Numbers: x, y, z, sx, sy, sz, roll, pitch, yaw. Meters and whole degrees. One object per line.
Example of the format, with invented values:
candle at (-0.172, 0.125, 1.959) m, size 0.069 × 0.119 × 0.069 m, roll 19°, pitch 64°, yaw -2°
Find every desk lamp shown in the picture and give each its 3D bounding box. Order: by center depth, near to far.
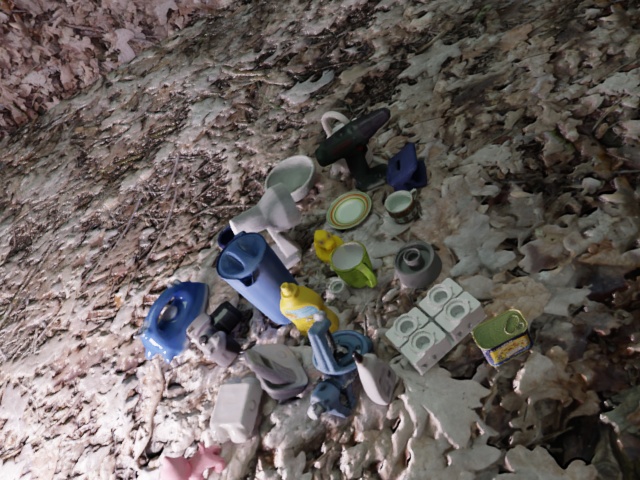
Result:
desk lamp at (-0.127, -0.021, 1.500) m, size 0.203 × 0.214 × 0.117 m, roll -39°, pitch 44°, yaw -3°

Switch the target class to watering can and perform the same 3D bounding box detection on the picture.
watering can at (0.068, -0.280, 1.612) m, size 0.100 × 0.195 × 0.173 m, roll -9°, pitch 50°, yaw 26°

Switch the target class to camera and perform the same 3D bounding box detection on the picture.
camera at (-0.259, 0.226, 1.455) m, size 0.137 × 0.101 × 0.142 m, roll -48°, pitch 45°, yaw -12°

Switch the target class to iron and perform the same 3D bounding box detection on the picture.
iron at (-0.399, 0.193, 1.541) m, size 0.118 × 0.142 × 0.258 m, roll 1°, pitch 55°, yaw 33°

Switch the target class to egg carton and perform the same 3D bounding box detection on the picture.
egg carton at (-0.185, 0.384, 1.297) m, size 0.107 × 0.070 × 0.150 m, roll -10°, pitch 49°, yaw 25°

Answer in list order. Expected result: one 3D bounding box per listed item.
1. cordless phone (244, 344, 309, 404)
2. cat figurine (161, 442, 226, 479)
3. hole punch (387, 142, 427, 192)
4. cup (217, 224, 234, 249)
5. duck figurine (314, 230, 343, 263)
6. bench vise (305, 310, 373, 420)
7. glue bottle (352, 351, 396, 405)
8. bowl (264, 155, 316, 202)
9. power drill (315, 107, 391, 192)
cordless phone at (-0.116, 0.268, 1.269) m, size 0.094 × 0.186 × 0.147 m, roll -40°, pitch 44°, yaw -3°
cat figurine at (-0.287, 0.489, 1.237) m, size 0.128 × 0.118 × 0.067 m, roll -42°, pitch 44°, yaw -6°
hole punch at (0.222, -0.188, 1.513) m, size 0.101 × 0.091 × 0.108 m, roll -17°, pitch 47°, yaw 19°
cup at (-0.228, 0.000, 1.632) m, size 0.091 × 0.095 × 0.117 m, roll -14°, pitch 48°, yaw 22°
duck figurine at (0.014, 0.005, 1.483) m, size 0.077 × 0.086 × 0.104 m, roll -43°, pitch 44°, yaw -7°
bench vise at (0.030, 0.253, 1.164) m, size 0.121 × 0.220 × 0.207 m, roll -9°, pitch 50°, yaw 26°
glue bottle at (0.102, 0.263, 1.144) m, size 0.037 × 0.174 × 0.078 m, roll -2°, pitch 53°, yaw 31°
bowl at (-0.076, -0.167, 1.694) m, size 0.167 × 0.075 × 0.167 m, roll -17°, pitch 47°, yaw 19°
power drill at (0.113, -0.235, 1.535) m, size 0.229 × 0.209 × 0.075 m, roll -23°, pitch 45°, yaw 14°
